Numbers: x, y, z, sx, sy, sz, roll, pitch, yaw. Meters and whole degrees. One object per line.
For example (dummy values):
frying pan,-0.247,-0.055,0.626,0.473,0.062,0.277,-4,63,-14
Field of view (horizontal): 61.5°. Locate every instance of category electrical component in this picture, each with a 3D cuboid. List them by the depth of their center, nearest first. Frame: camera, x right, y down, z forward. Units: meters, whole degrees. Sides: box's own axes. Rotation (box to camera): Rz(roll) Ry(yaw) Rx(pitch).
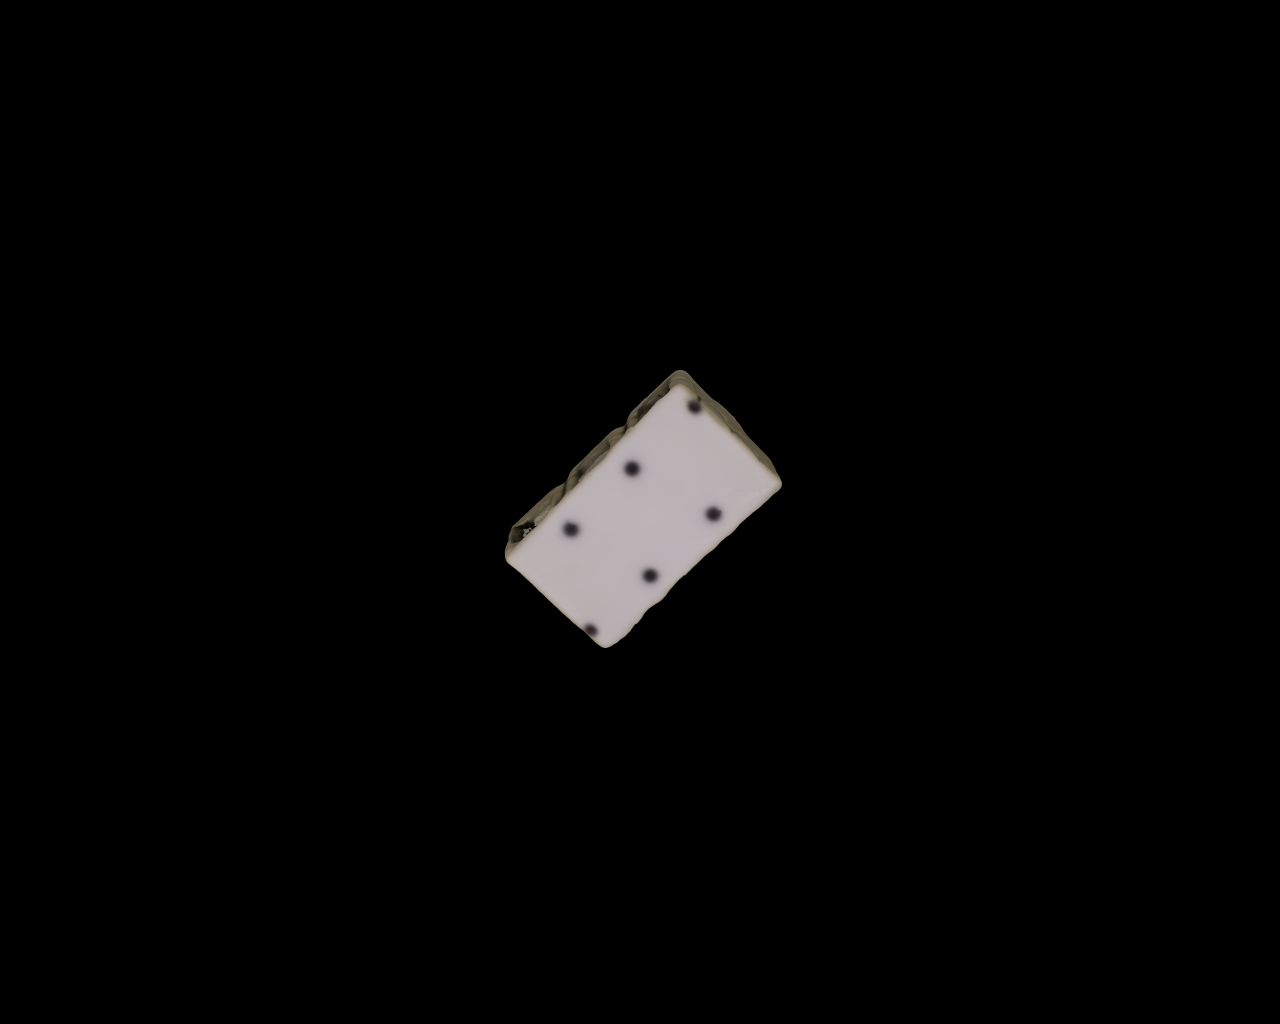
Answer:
electrical component,0.001,-0.003,0.650,0.150,0.089,0.062,-43,12,11
